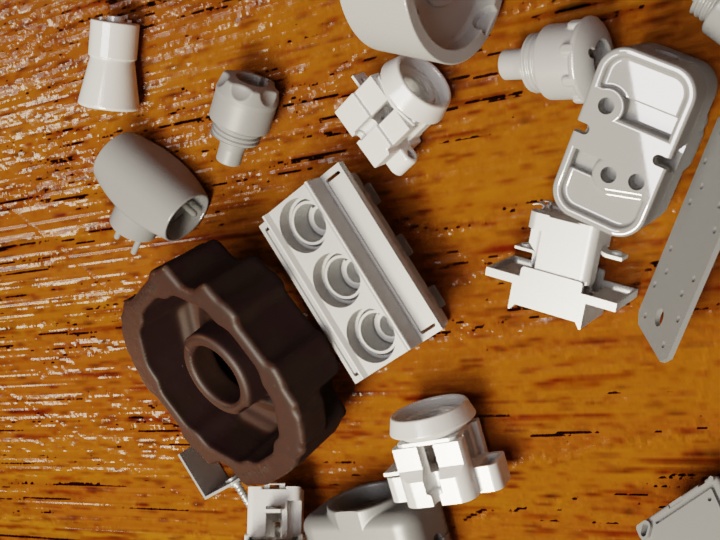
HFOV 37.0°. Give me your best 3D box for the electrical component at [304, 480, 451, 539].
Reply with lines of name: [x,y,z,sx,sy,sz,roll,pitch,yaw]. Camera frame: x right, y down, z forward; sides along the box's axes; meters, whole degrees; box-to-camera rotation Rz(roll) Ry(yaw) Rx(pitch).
electrical component: [0.012,0.183,0.743,0.095,0.054,0.059,-11,97,34]

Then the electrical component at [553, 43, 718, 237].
electrical component: [0.151,-0.072,0.583,0.054,0.059,0.095,28,116,23]

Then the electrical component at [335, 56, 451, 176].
electrical component: [0.023,-0.100,0.663,0.066,0.048,0.055,55,131,7]

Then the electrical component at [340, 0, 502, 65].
electrical component: [0.030,-0.172,0.604,0.060,0.108,0.108,13,110,35]

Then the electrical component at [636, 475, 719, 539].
electrical component: [0.209,0.172,0.594,0.061,0.061,0.096,-46,41,33]

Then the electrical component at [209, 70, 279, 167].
electrical component: [-0.082,-0.101,0.729,0.043,0.043,0.062,32,119,21]

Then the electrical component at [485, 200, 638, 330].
electrical component: [0.121,-0.005,0.631,0.081,0.042,0.063,16,108,27]

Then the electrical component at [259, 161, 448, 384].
electrical component: [0.000,0.000,0.694,0.079,0.063,0.121,-35,83,34]

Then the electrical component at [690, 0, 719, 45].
electrical component: [0.189,-0.137,0.556,0.061,0.035,0.035,43,121,17]

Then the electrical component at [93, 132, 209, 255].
electrical component: [-0.160,-0.047,0.792,0.077,0.043,0.079,40,121,16]

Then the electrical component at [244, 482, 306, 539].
electrical component: [-0.061,0.187,0.778,0.042,0.081,0.063,1,74,1]

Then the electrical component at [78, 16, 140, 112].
electrical component: [-0.179,-0.150,0.778,0.044,0.044,0.065,16,107,28]

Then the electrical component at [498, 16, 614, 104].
electrical component: [0.109,-0.117,0.607,0.062,0.048,0.048,5,106,38]

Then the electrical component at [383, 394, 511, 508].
electrical component: [0.052,0.116,0.697,0.078,0.058,0.057,-13,97,26]
